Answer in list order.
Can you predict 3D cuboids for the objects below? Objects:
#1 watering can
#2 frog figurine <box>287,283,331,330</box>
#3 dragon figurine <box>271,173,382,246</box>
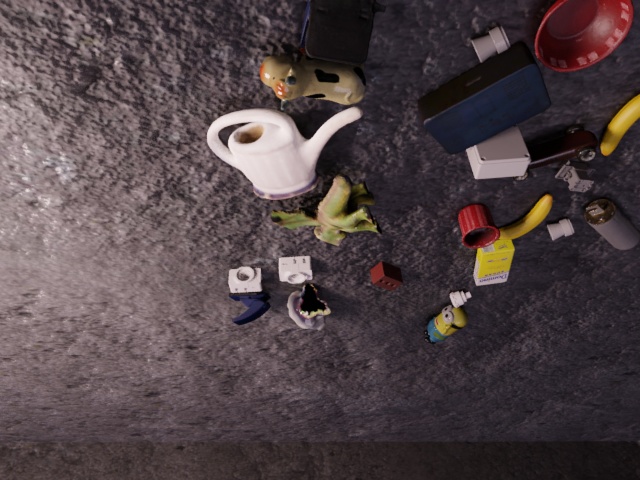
[{"bbox_3d":[-0.061,-0.178,1.044,0.347,0.106,0.219,1,145,22],"label":"watering can"},{"bbox_3d":[-0.041,0.224,1.585,0.138,0.125,0.156,33,149,7],"label":"frog figurine"},{"bbox_3d":[0.004,-0.059,1.174,0.242,0.124,0.405,-13,161,16],"label":"dragon figurine"}]
